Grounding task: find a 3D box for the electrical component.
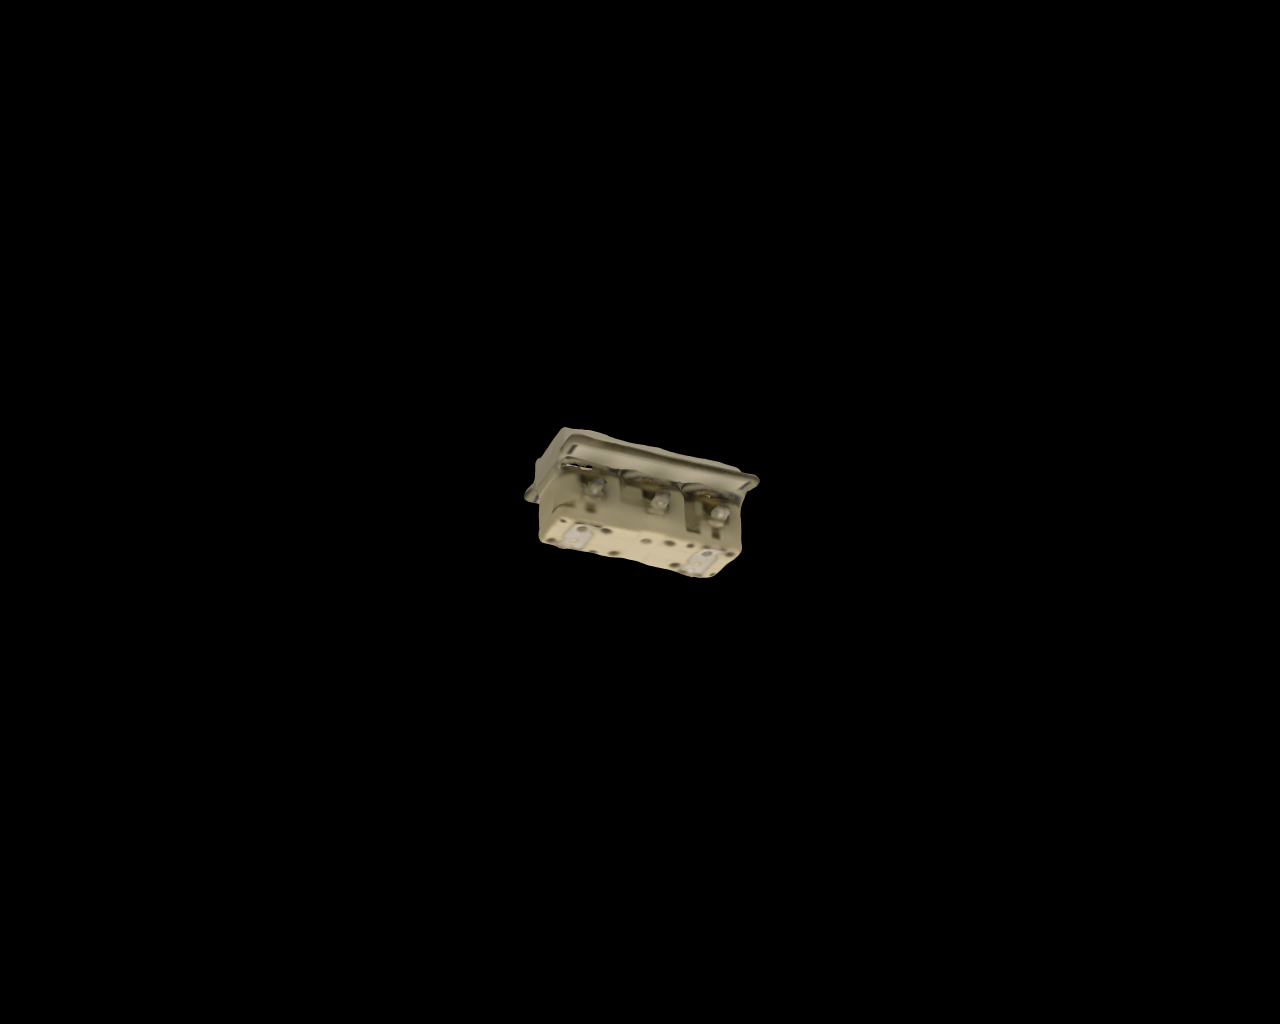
[{"bbox_3d":[0.001,-0.003,0.650,0.121,0.063,0.078,13,-32,-22],"label":"electrical component"}]
